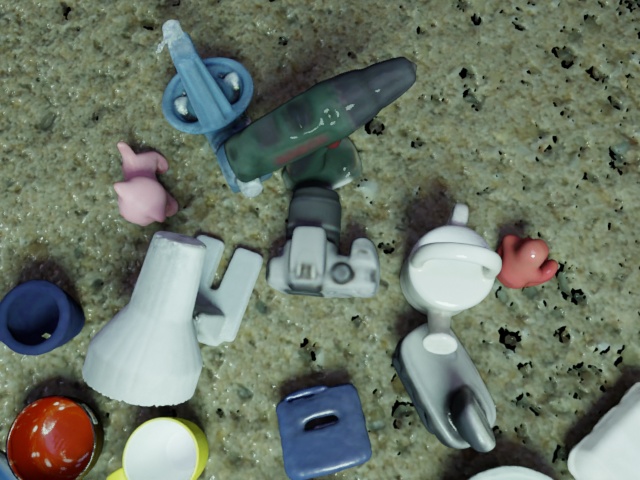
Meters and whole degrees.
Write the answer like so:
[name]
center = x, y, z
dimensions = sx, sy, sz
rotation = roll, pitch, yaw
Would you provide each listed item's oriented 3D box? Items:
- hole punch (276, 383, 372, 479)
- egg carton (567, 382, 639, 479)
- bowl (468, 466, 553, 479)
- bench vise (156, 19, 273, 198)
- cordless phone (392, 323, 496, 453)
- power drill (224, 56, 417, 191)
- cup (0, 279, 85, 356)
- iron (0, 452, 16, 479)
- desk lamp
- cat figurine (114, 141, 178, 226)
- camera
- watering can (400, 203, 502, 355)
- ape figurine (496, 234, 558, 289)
[hole punch]
center = 0.001, 0.226, 0.688
dimensions = 0.108, 0.091, 0.101
rotation = -15, 78, 0
[egg carton]
center = 0.371, 0.249, 0.675
dimensions = 0.150, 0.069, 0.107
rotation = -44, 80, -6
[bowl]
center = 0.218, 0.343, 0.661
dimensions = 0.167, 0.075, 0.167
rotation = -1, 79, 3
[bench vise]
center = -0.119, -0.164, 0.707
dimensions = 0.121, 0.220, 0.207
rotation = -44, 79, -6
[cordless phone]
center = 0.148, 0.164, 0.645
dimensions = 0.094, 0.185, 0.147
rotation = -31, 78, -3
[power drill]
center = 0.003, -0.125, 0.699
dimensions = 0.229, 0.208, 0.075
rotation = -25, 78, -2
[cup]
center = -0.355, 0.107, 0.729
dimensions = 0.118, 0.095, 0.091
rotation = -24, 78, -2
[iron]
center = -0.422, 0.329, 0.664
dimensions = 0.119, 0.141, 0.258
rotation = -38, 79, -5
[desk lamp]
center = -0.163, 0.079, 0.664
dimensions = 0.118, 0.213, 0.203
rotation = 18, 80, 7
[cat figurine]
center = -0.235, -0.069, 0.746
dimensions = 0.067, 0.118, 0.128
rotation = -20, 78, -1
[camera]
center = 0.007, 0.003, 0.728
dimensions = 0.143, 0.101, 0.137
rotation = 3, 79, 4
[watering can]
center = 0.152, 0.042, 0.665
dimensions = 0.101, 0.194, 0.173
rotation = -11, 78, 1
[ape figurine]
center = 0.258, 0.023, 0.715
dimensions = 0.076, 0.092, 0.078
rotation = -34, 79, -4
